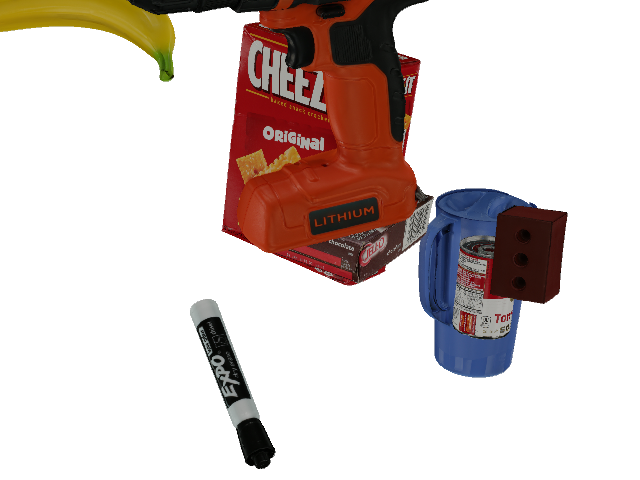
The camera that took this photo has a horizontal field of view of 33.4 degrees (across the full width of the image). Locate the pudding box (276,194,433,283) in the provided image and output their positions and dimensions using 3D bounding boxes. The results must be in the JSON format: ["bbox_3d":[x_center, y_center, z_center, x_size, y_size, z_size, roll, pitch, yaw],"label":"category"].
[{"bbox_3d":[0.021,-0.014,0.823,0.090,0.039,0.113,20,28,28],"label":"pudding box"}]

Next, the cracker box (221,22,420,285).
[{"bbox_3d":[-0.006,-0.084,1.010,0.164,0.214,0.071,24,29,32],"label":"cracker box"}]

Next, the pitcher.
[{"bbox_3d":[0.206,0.060,1.442,0.149,0.243,0.145,4,21,6],"label":"pitcher"}]

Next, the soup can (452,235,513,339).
[{"bbox_3d":[0.187,0.053,1.209,0.068,0.102,0.068,3,19,-1],"label":"soup can"}]

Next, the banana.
[{"bbox_3d":[-0.191,-0.177,0.841,0.198,0.069,0.037,15,-38,18],"label":"banana"}]

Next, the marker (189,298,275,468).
[{"bbox_3d":[-0.055,0.087,0.657,0.020,0.121,0.020,-16,-38,-13],"label":"marker"}]

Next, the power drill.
[{"bbox_3d":[-0.011,-0.087,0.571,0.184,0.188,0.057,-13,36,-18],"label":"power drill"}]

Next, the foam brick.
[{"bbox_3d":[0.188,0.012,0.964,0.053,0.078,0.051,9,16,26],"label":"foam brick"}]
